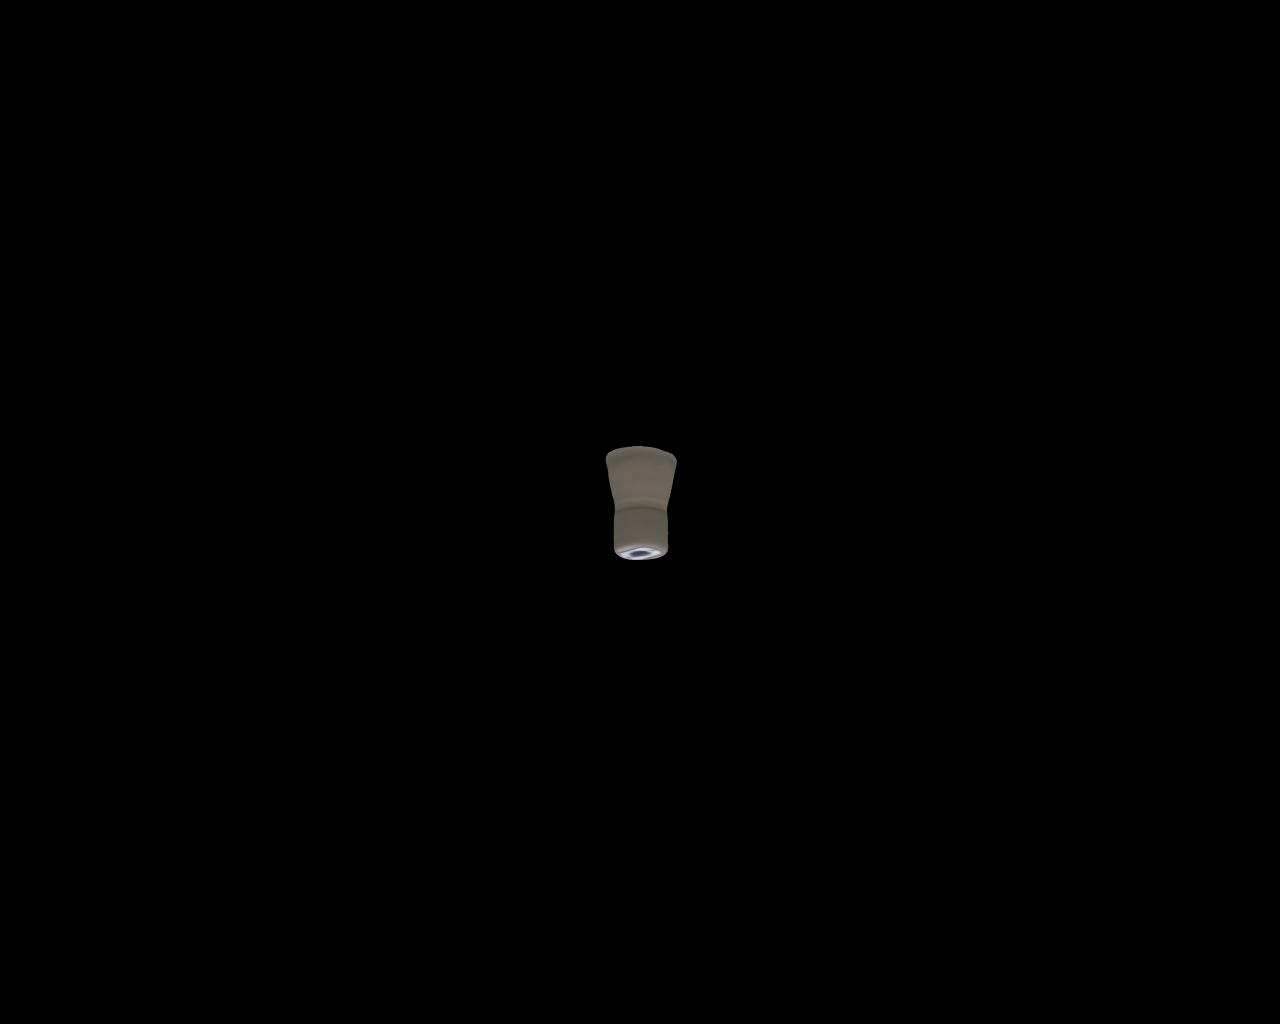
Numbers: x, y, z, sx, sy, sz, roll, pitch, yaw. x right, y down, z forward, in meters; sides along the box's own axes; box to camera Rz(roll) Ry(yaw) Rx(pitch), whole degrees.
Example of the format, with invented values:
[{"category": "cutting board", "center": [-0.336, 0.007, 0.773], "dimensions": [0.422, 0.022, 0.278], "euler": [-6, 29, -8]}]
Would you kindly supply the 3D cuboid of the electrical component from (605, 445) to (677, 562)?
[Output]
[{"category": "electrical component", "center": [0.001, -0.003, 0.650], "dimensions": [0.044, 0.065, 0.044], "euler": [0, -19, 0]}]
